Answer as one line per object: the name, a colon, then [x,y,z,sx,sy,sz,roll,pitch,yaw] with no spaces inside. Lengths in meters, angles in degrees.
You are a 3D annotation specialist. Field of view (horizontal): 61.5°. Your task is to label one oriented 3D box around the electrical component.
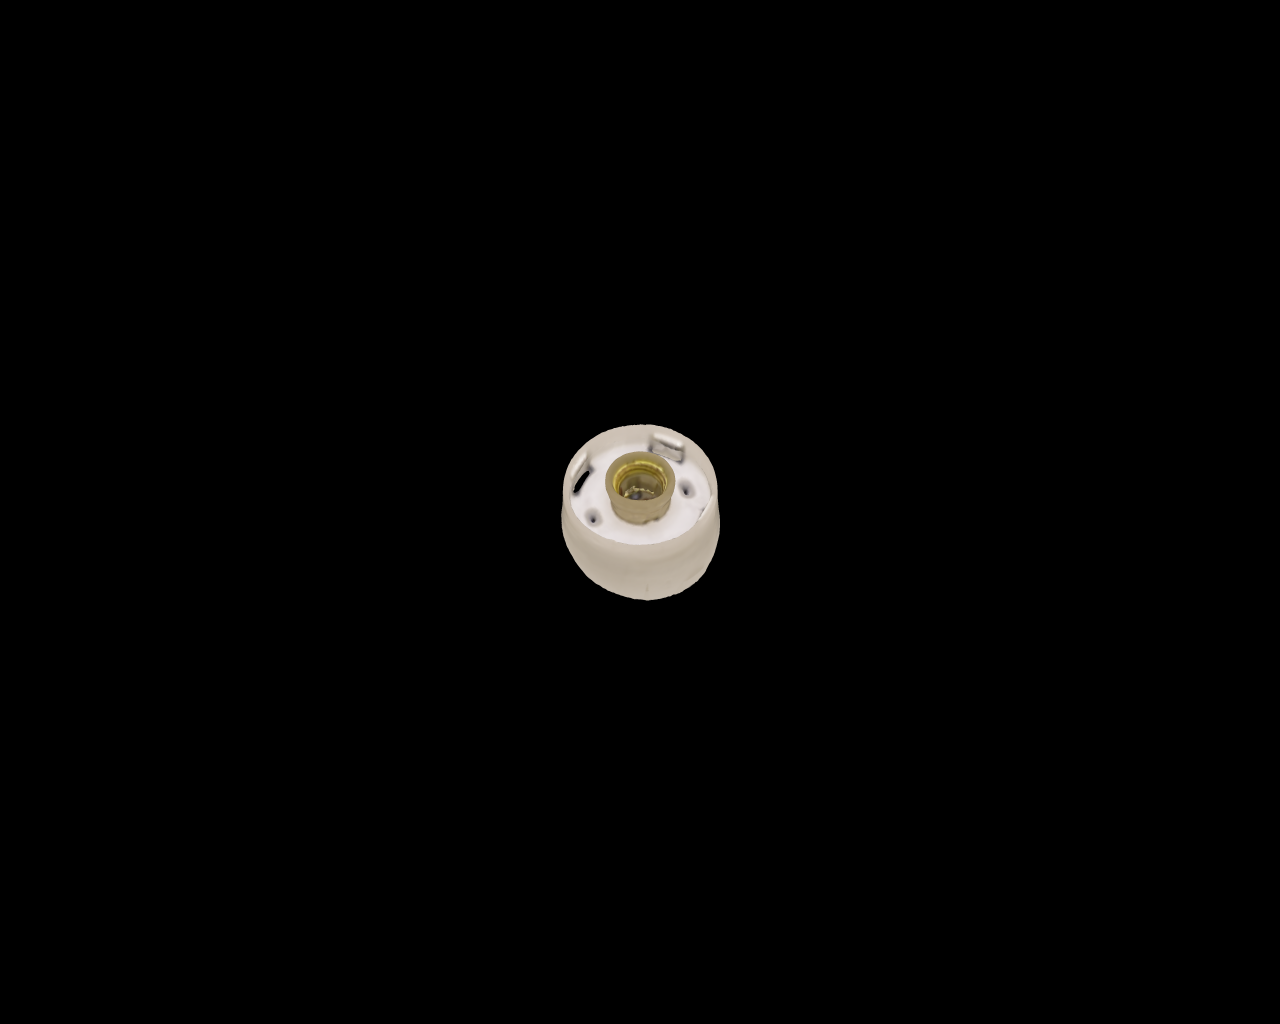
electrical component: [0.001,-0.003,0.650,0.099,0.099,0.064,0,-34,0]
